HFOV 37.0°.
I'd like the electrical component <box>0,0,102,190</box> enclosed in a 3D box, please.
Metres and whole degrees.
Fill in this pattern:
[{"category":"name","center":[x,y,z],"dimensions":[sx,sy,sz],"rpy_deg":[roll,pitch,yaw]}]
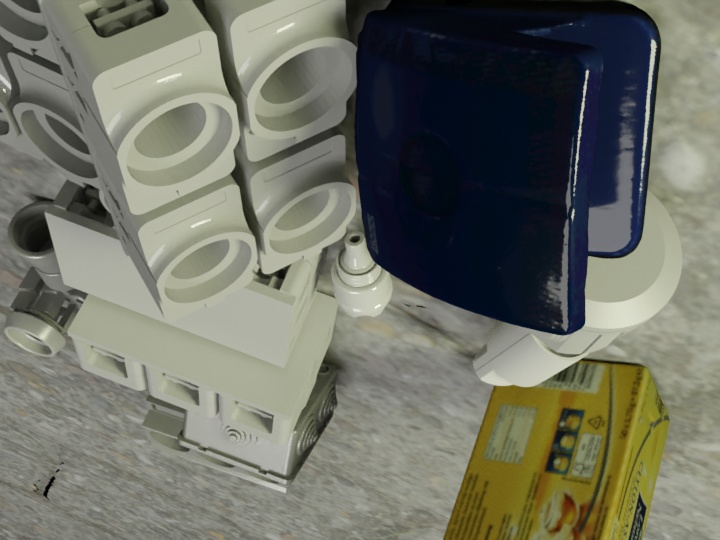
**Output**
[{"category":"electrical component","center":[-0.151,-0.117,0.487],"dimensions":[0.105,0.060,0.186],"rpy_deg":[25,153,15]}]

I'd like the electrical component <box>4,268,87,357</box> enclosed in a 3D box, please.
[{"category":"electrical component","center":[-0.240,0.032,0.823],"dimensions":[0.066,0.055,0.048],"rpy_deg":[3,146,31]}]

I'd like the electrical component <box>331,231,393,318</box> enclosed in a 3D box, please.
[{"category":"electrical component","center":[0.000,0.000,0.623],"dimensions":[0.035,0.035,0.061],"rpy_deg":[14,148,16]}]

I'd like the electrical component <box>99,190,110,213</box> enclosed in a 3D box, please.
[{"category":"electrical component","center":[-0.111,-0.054,0.588],"dimensions":[0.045,0.055,0.045],"rpy_deg":[17,151,10]}]

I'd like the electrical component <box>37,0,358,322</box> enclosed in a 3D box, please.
[{"category":"electrical component","center":[-0.062,-0.058,0.480],"dimensions":[0.060,0.105,0.186],"rpy_deg":[56,163,26]}]

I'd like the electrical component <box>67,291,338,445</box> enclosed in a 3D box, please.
[{"category":"electrical component","center":[-0.101,0.043,0.708],"dimensions":[0.150,0.089,0.061],"rpy_deg":[20,151,4]}]

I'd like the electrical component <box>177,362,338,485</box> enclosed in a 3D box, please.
[{"category":"electrical component","center":[-0.071,0.095,0.768],"dimensions":[0.100,0.099,0.048],"rpy_deg":[18,123,11]}]

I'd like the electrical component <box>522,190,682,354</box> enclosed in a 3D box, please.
[{"category":"electrical component","center":[0.103,-0.004,0.499],"dimensions":[0.080,0.080,0.051],"rpy_deg":[22,156,1]}]

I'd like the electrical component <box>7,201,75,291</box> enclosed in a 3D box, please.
[{"category":"electrical component","center":[-0.212,-0.013,0.744],"dimensions":[0.044,0.044,0.065],"rpy_deg":[17,155,11]}]

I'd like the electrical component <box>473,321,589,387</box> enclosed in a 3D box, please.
[{"category":"electrical component","center":[0.097,0.044,0.618],"dimensions":[0.043,0.043,0.081],"rpy_deg":[27,151,-8]}]

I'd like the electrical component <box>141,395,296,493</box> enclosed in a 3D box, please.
[{"category":"electrical component","center":[-0.107,0.128,0.883],"dimensions":[0.121,0.063,0.078],"rpy_deg":[17,151,11]}]

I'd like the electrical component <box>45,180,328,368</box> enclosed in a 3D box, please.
[{"category":"electrical component","center":[-0.101,-0.011,0.647],"dimensions":[0.150,0.061,0.089],"rpy_deg":[21,151,4]}]
